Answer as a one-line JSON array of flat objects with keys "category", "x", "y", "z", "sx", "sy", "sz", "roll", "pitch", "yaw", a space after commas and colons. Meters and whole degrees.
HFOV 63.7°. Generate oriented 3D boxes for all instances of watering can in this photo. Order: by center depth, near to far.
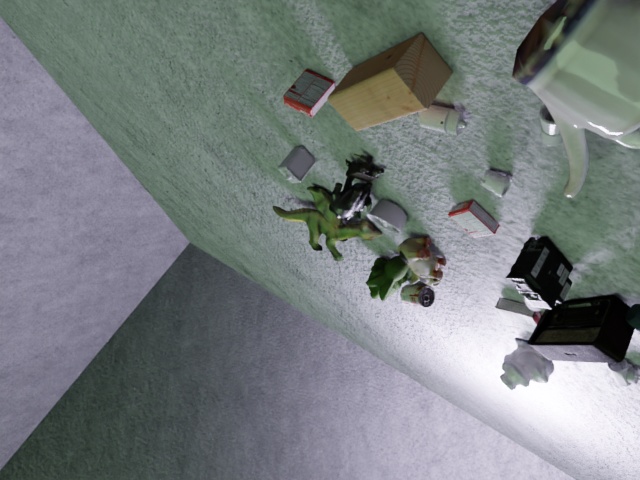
[{"category": "watering can", "x": 0.344, "y": -0.183, "z": 0.652, "sx": 0.225, "sy": 0.106, "sz": 0.341, "roll": 35, "pitch": 154, "yaw": 5}]

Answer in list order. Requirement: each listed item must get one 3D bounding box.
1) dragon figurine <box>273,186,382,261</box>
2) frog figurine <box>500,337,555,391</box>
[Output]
[{"category": "dragon figurine", "x": 0.005, "y": -0.082, "z": 1.620, "sx": 0.413, "sy": 0.124, "sz": 0.237, "roll": 28, "pitch": 142, "yaw": 20}, {"category": "frog figurine", "x": 0.605, "y": 0.382, "z": 1.516, "sx": 0.138, "sy": 0.161, "sz": 0.120, "roll": 24, "pitch": 159, "yaw": 31}]
